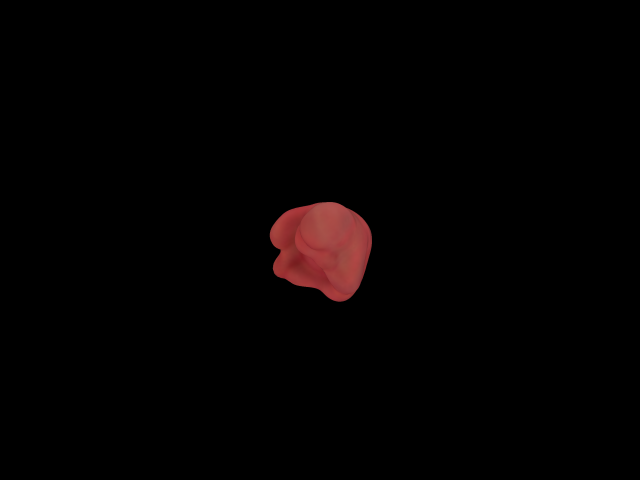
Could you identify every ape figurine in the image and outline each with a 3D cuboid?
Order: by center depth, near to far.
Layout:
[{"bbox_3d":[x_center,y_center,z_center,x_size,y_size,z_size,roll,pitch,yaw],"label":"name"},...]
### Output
[{"bbox_3d":[0.004,0.001,0.400,0.076,0.092,0.077,-26,69,-10],"label":"ape figurine"}]
